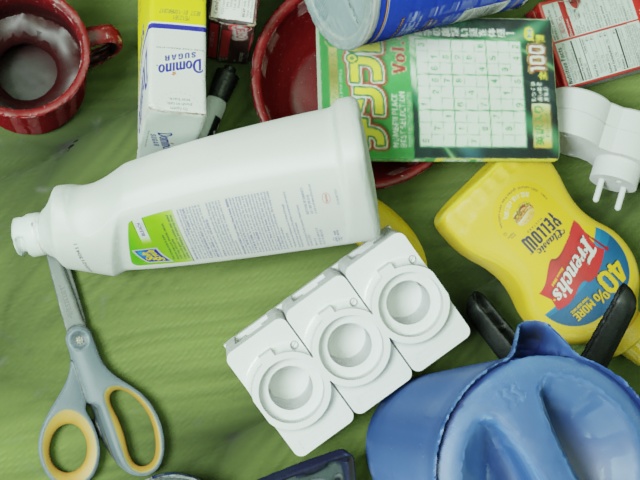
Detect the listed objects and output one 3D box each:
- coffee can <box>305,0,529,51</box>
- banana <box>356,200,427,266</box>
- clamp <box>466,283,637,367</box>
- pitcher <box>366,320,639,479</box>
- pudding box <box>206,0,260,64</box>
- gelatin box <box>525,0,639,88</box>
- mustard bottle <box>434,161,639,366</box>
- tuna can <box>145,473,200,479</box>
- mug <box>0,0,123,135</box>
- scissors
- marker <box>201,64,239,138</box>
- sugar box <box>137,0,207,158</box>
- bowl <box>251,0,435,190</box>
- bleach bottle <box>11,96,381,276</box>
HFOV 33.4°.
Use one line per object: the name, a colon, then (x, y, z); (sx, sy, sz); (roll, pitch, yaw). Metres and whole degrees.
coffee can: (0.068, -0.196, 0.736); (0.140, 0.103, 0.103); (-18, 86, -23)
banana: (0.007, -0.013, 0.797); (0.197, 0.037, 0.069); (31, 78, -5)
clamp: (0.167, 0.109, 0.789); (0.120, 0.039, 0.171); (6, 107, 25)
pitcher: (0.105, 0.151, 0.686); (0.145, 0.243, 0.149); (43, 78, -2)
pudding box: (-0.060, -0.196, 0.783); (0.039, 0.090, 0.113); (5, 82, -8)
gelatin box: (0.218, -0.162, 0.857); (0.089, 0.030, 0.073); (-17, 87, -11)
mustard bottle: (0.184, 0.022, 0.812); (0.096, 0.058, 0.191); (-44, 92, -10)
tuna can: (-0.104, 0.207, 0.750); (0.086, 0.034, 0.086); (1, 82, -10)
mug: (-0.197, -0.126, 0.754); (0.117, 0.081, 0.093); (-22, 87, -12)
scissors: (-0.185, 0.088, 0.762); (0.096, 0.016, 0.202); (-32, 88, -12)
marker: (-0.089, -0.076, 0.798); (0.020, 0.020, 0.121); (22, 79, -6)
sugar box: (-0.106, -0.151, 0.751); (0.048, 0.093, 0.176); (4, 71, -13)
bowl: (0.025, -0.113, 0.804); (0.162, 0.055, 0.162); (1, 82, -10)
bleach bottle: (-0.089, -0.027, 0.728); (0.251, 0.102, 0.068); (-9, 47, 6)
